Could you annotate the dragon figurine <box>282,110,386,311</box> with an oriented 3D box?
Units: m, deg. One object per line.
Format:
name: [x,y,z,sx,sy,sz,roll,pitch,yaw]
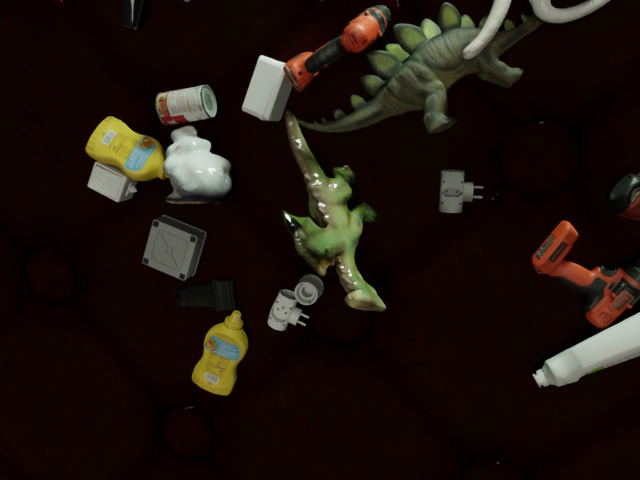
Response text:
dragon figurine: [0.003,-0.047,0.941,0.121,0.246,0.409,-31,96,22]

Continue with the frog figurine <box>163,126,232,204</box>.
frog figurine: [-0.246,-0.152,1.040,0.137,0.123,0.159,-1,94,-21]

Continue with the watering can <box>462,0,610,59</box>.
watering can: [0.351,-0.450,0.833,0.348,0.104,0.223,-27,96,-4]
